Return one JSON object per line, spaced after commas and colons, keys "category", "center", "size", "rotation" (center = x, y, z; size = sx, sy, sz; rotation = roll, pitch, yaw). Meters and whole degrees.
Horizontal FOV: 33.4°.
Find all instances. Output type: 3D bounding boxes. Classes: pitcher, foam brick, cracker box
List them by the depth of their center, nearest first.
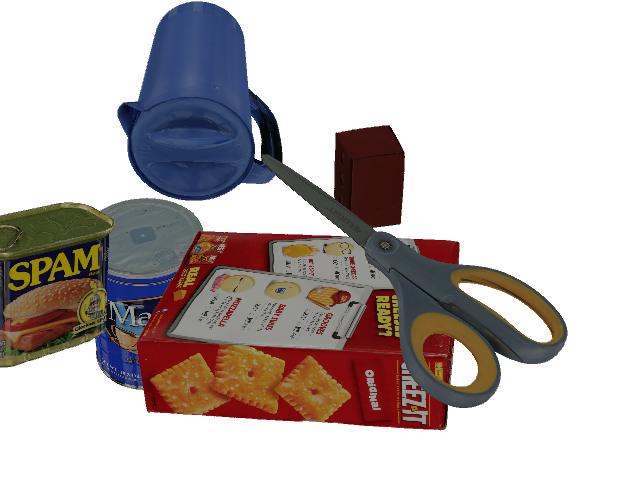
{"category": "cracker box", "center": [-0.008, 0.062, 0.790], "size": [0.214, 0.072, 0.164], "rotation": [2, 29, 9]}
{"category": "foam brick", "center": [0.043, -0.056, 0.963], "size": [0.051, 0.078, 0.053], "rotation": [-6, 34, -11]}
{"category": "pitcher", "center": [-0.130, -0.162, 1.200], "size": [0.145, 0.149, 0.243], "rotation": [-14, 39, 8]}

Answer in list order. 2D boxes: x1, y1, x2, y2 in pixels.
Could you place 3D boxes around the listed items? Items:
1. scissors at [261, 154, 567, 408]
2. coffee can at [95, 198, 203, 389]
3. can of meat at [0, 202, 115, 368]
{"category": "scissors", "center": [0.032, 0.022, 0.572], "size": [0.202, 0.016, 0.096], "rotation": [26, 52, 15]}
{"category": "coffee can", "center": [-0.154, 0.048, 0.951], "size": [0.103, 0.140, 0.103], "rotation": [2, 39, -2]}
{"category": "can of meat", "center": [-0.190, 0.029, 0.713], "size": [0.058, 0.084, 0.101], "rotation": [26, 29, 39]}
